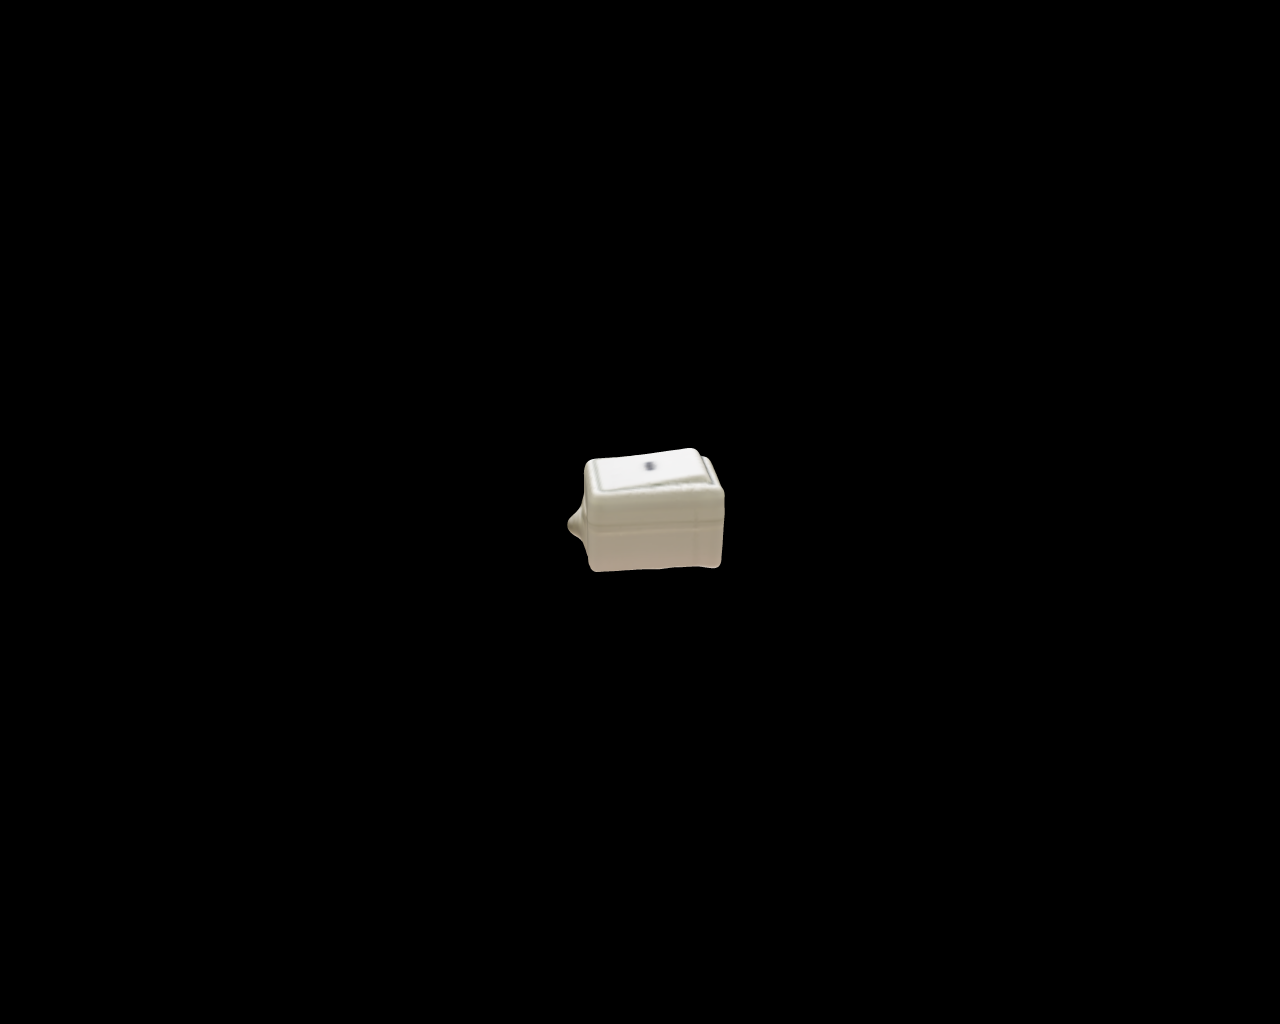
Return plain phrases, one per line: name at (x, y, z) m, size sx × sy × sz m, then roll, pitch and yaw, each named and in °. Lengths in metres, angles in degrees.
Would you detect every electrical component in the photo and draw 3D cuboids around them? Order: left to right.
electrical component at (0.001, -0.003, 0.650) m, size 0.096 × 0.061 × 0.062 m, roll -2°, pitch 24°, yaw -5°
